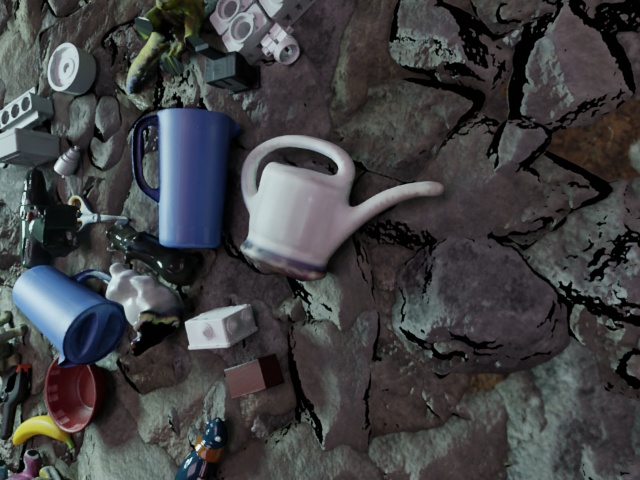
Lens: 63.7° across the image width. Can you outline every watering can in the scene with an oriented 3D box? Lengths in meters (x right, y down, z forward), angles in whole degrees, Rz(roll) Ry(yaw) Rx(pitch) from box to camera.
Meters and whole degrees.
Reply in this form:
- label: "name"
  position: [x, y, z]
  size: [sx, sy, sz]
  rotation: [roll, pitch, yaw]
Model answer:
- label: "watering can"
  position: [0.002, -0.040, 0.797]
  size: [0.350, 0.223, 0.104]
  rotation: [20, 6, 30]

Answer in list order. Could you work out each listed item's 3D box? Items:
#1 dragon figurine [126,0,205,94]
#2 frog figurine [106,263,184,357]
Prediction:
- label: "dragon figurine"
  position: [-0.274, -0.461, 0.999]
  size: [0.121, 0.247, 0.406]
  rotation: [28, -30, -33]
- label: "frog figurine"
  position: [-0.327, 0.112, 0.963]
  size: [0.123, 0.162, 0.134]
  rotation: [-20, -37, -20]
